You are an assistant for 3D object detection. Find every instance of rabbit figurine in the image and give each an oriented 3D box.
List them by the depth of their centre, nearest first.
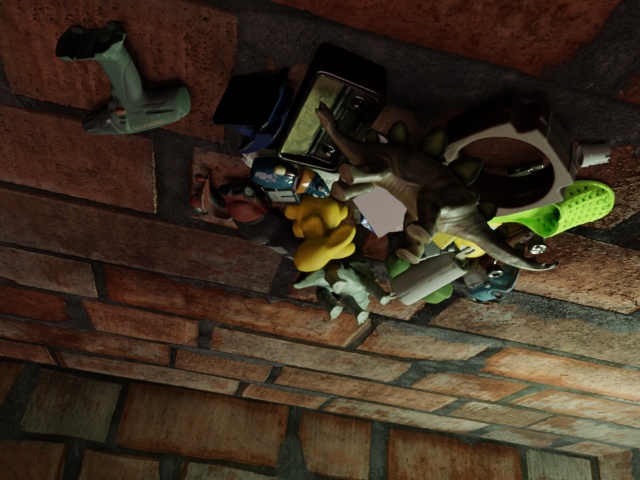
[{"bbox_3d":[-0.002,-0.004,1.187,0.162,0.173,0.121,8,145,7],"label":"rabbit figurine"},{"bbox_3d":[0.238,0.078,1.358,0.170,0.121,0.159,28,155,-8],"label":"rabbit figurine"}]

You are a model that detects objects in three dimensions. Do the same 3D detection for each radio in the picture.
[{"bbox_3d":[0.018,-0.213,0.927,0.131,0.073,0.229,16,148,-14],"label":"radio"}]

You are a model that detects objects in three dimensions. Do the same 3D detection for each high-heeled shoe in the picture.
[{"bbox_3d":[-0.113,-0.018,1.318,0.249,0.086,0.145,36,-178,-6],"label":"high-heeled shoe"}]

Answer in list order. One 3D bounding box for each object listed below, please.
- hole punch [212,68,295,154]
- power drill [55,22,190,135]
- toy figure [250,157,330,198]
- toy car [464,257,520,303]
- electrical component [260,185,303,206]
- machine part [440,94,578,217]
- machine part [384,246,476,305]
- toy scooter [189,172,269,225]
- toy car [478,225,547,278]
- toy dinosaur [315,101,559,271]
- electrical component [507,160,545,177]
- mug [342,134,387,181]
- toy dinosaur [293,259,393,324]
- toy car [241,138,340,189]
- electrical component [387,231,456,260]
[{"bbox_3d":[-0.101,-0.211,0.909,0.116,0.142,0.092,6,150,29],"label":"hole punch"},{"bbox_3d":[-0.357,-0.261,0.923,0.232,0.086,0.207,-3,144,13],"label":"power drill"},{"bbox_3d":[-0.053,-0.117,1.016,0.154,0.064,0.057,12,105,-16],"label":"toy figure"},{"bbox_3d":[0.414,0.087,1.335,0.103,0.109,0.161,37,156,-5],"label":"toy car"},{"bbox_3d":[-0.060,-0.110,1.143,0.119,0.048,0.074,2,150,12],"label":"electrical component"},{"bbox_3d":[0.322,-0.142,0.936,0.201,0.087,0.200,-16,130,47],"label":"machine part"},{"bbox_3d":[0.250,0.080,1.227,0.079,0.079,0.243,30,128,-33],"label":"machine part"},{"bbox_3d":[-0.208,-0.095,1.174,0.184,0.075,0.135,6,148,11],"label":"toy scooter"},{"bbox_3d":[0.428,0.012,1.203,0.053,0.089,0.202,13,150,-19],"label":"toy car"},{"bbox_3d":[0.182,-0.067,0.858,0.471,0.198,0.105,41,155,-5],"label":"toy dinosaur"},{"bbox_3d":[0.395,-0.124,1.049,0.094,0.021,0.063,-15,142,33],"label":"electrical component"},{"bbox_3d":[0.082,-0.134,1.024,0.081,0.109,0.107,19,159,-17],"label":"mug"},{"bbox_3d":[0.035,0.096,1.300,0.131,0.192,0.404,-52,138,6],"label":"toy dinosaur"},{"bbox_3d":[-0.058,-0.151,1.064,0.202,0.056,0.073,16,148,-15],"label":"toy car"},{"bbox_3d":[0.213,-0.006,1.178,0.115,0.134,0.058,-13,110,-17],"label":"electrical component"}]
